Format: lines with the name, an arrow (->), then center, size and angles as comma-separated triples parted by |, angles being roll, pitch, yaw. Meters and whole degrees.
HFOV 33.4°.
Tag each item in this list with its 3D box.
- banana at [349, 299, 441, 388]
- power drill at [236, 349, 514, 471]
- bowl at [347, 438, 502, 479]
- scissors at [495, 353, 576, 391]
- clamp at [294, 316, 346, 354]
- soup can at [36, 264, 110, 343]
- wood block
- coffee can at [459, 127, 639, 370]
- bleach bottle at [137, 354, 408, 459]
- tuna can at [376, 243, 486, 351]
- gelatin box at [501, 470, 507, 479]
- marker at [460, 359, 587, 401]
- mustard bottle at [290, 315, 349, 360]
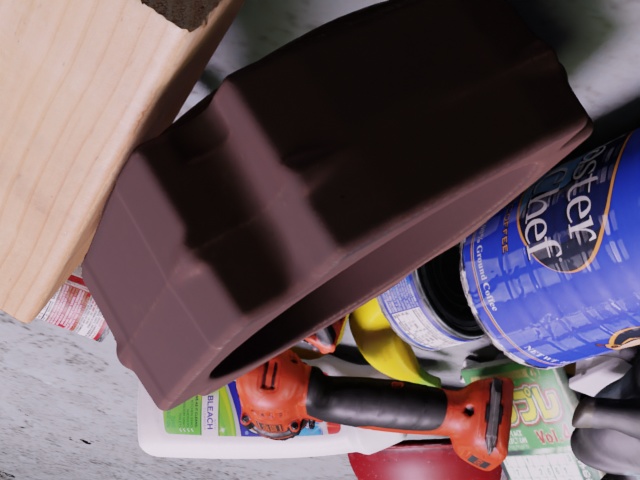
banana -> 0.054, 0.055, 0.755 | 0.070, 0.037, 0.198 | 5, 152, 9
power drill -> 0.035, 0.123, 0.754 | 0.187, 0.057, 0.184 | 6, 164, 3
bowl -> 0.097, 0.201, 0.927 | 0.162, 0.055, 0.162 | -2, 170, -1
scissors -> 0.217, 0.114, 0.808 | 0.201, 0.016, 0.096 | 29, 146, -25
clamp -> -0.064, 0.012, 0.618 | 0.171, 0.039, 0.120 | 44, 142, -18
soup can -> -0.196, 0.026, 0.782 | 0.102, 0.068, 0.069 | 23, 151, -16
wood block -> -0.111, -0.066, 0.463 | 0.090, 0.090, 0.206 | 35, 134, -5
coffee can -> 0.154, 0.002, 0.537 | 0.102, 0.102, 0.141 | 27, 150, -24
bleach bottle -> -0.025, 0.128, 0.883 | 0.251, 0.102, 0.068 | -5, 163, 18
tuna can -> 0.071, 0.021, 0.628 | 0.086, 0.086, 0.034 | 32, 145, -32
gelatin box -> 0.186, 0.170, 0.852 | 0.073, 0.089, 0.030 | 12, 150, 3
marker -> 0.170, 0.116, 0.834 | 0.121, 0.020, 0.020 | 14, 153, -1
mustard bottle -> -0.079, 0.024, 0.731 | 0.191, 0.058, 0.096 | 23, 168, -17
